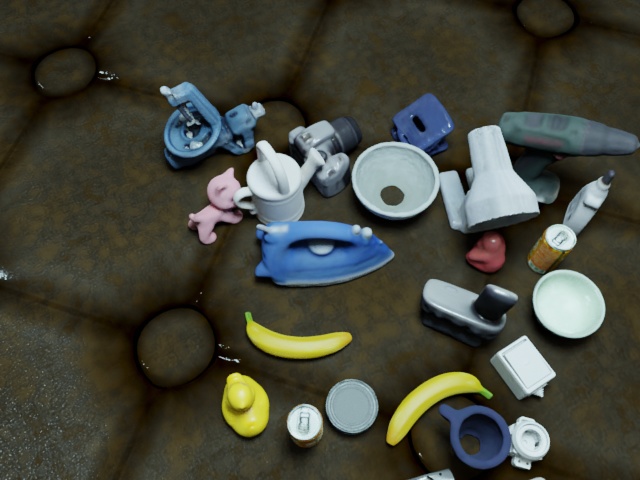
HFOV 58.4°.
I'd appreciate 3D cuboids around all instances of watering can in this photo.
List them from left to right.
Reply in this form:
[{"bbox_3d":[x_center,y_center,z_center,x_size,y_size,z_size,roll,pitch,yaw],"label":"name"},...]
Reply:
[{"bbox_3d":[-0.076,-0.114,1.046,0.100,0.194,0.173,37,70,17],"label":"watering can"}]

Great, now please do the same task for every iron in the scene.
[{"bbox_3d":[0.009,0.004,1.019,0.258,0.141,0.118,-2,64,-1],"label":"iron"}]

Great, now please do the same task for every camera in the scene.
[{"bbox_3d":[0.023,-0.184,1.131,0.137,0.101,0.143,-32,68,-14],"label":"camera"}]

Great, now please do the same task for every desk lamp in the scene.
[{"bbox_3d":[0.291,-0.089,1.021,0.118,0.213,0.203,-9,64,-4],"label":"desk lamp"}]

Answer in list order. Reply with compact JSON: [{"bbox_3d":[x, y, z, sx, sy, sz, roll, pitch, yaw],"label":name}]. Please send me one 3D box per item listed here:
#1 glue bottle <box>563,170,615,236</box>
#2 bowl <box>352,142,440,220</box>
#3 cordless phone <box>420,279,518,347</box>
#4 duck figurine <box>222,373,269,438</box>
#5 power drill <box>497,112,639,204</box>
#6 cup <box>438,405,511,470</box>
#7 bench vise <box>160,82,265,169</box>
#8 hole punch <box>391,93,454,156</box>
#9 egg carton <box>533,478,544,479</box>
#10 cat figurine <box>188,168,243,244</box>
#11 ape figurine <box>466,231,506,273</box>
[{"bbox_3d":[0.490,-0.074,1.035,0.037,0.173,0.078,23,67,11],"label":"glue bottle"},{"bbox_3d":[0.143,-0.102,1.105,0.167,0.075,0.167,0,64,0],"label":"bowl"},{"bbox_3d":[0.246,0.096,0.948,0.147,0.185,0.094,19,66,10],"label":"cordless phone"},{"bbox_3d":[-0.124,0.263,0.925,0.077,0.086,0.104,-20,66,-9],"label":"duck figurine"},{"bbox_3d":[0.428,-0.155,1.054,0.229,0.208,0.076,17,66,9],"label":"power drill"},{"bbox_3d":[0.230,0.306,0.897,0.117,0.095,0.092,35,69,16],"label":"cup"},{"bbox_3d":[-0.217,-0.242,1.095,0.208,0.220,0.121,-37,69,-16],"label":"bench vise"},{"bbox_3d":[0.205,-0.224,1.155,0.101,0.091,0.108,-24,66,-11],"label":"hole punch"},{"bbox_3d":[0.293,0.425,0.854,0.150,0.069,0.107,-14,65,-6],"label":"egg carton"},{"bbox_3d":[-0.193,-0.069,1.069,0.128,0.118,0.067,-42,71,-17],"label":"cat figurine"},{"bbox_3d":[0.306,0.014,1.038,0.078,0.092,0.076,-18,65,-8],"label":"ape figurine"}]
